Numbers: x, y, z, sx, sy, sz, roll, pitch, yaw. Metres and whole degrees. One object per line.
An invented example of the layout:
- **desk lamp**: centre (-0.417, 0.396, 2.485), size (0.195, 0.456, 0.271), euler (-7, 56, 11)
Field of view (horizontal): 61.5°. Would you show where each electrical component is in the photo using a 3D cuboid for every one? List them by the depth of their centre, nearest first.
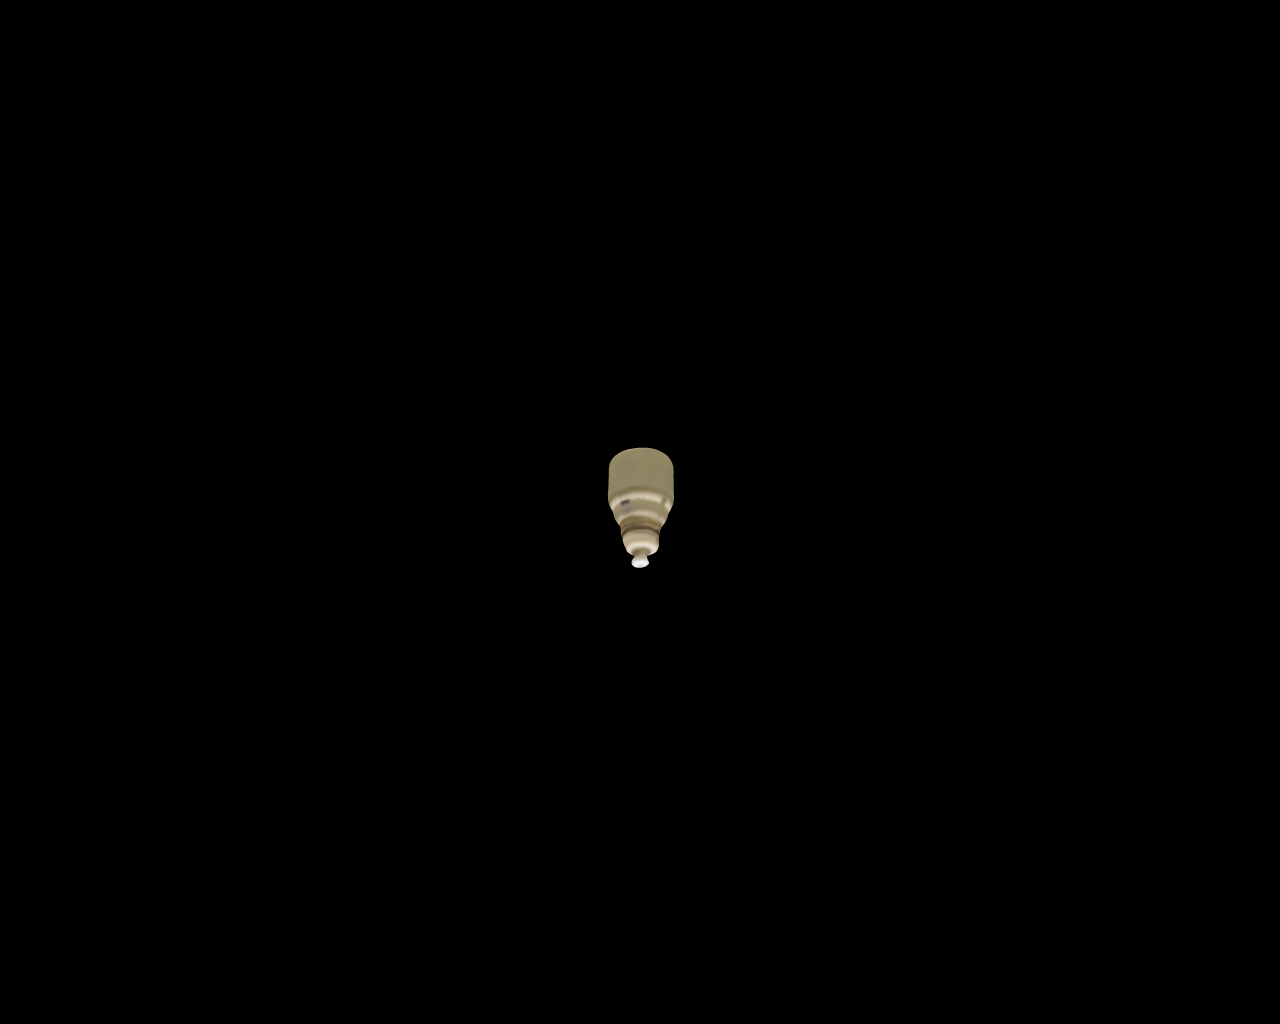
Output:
- **electrical component**: centre (0.001, -0.003, 0.650), size (0.040, 0.078, 0.040), euler (0, -27, 0)
